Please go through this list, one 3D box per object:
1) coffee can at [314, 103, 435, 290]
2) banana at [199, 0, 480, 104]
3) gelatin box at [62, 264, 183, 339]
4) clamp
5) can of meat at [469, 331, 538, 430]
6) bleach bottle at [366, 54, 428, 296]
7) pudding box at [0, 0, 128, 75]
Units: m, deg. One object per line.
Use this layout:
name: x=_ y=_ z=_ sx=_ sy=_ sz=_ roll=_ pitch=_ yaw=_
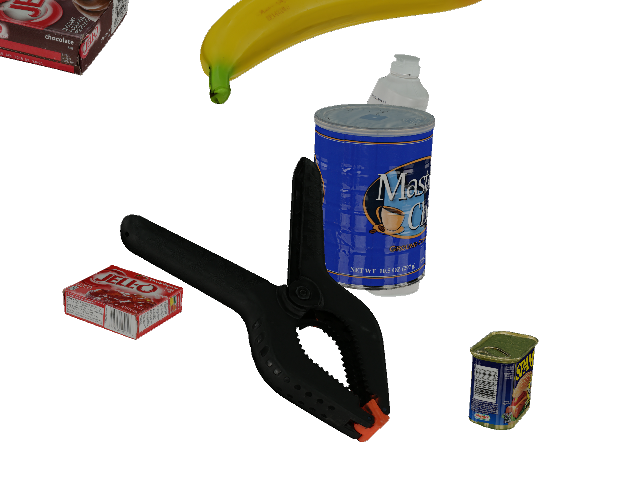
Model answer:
coffee can: x=0.044 y=-0.040 z=0.926 sx=0.103 sy=0.140 sz=0.103 roll=2 pitch=18 yaw=-1
banana: x=0.005 y=-0.129 z=0.618 sx=0.197 sy=0.070 sz=0.037 roll=-27 pitch=-28 yaw=-24
gelatin box: x=-0.188 y=0.057 z=1.016 sx=0.089 sy=0.030 sz=0.073 roll=17 pitch=25 yaw=25
clamp: x=-0.029 y=0.042 z=0.713 sx=0.164 sy=0.210 sz=0.036 roll=-15 pitch=-25 yaw=-32
can of meat: x=0.204 y=0.156 z=1.196 sx=0.058 sy=0.084 sz=0.101 roll=8 pitch=13 yaw=26
bleach bottle: x=0.079 y=-0.073 z=1.156 sx=0.068 sy=0.251 sz=0.103 roll=-4 pitch=23 yaw=-29
pudding box: x=-0.205 y=-0.175 z=0.817 sx=0.090 sy=0.039 sz=0.113 roll=14 pitch=36 yaw=3
